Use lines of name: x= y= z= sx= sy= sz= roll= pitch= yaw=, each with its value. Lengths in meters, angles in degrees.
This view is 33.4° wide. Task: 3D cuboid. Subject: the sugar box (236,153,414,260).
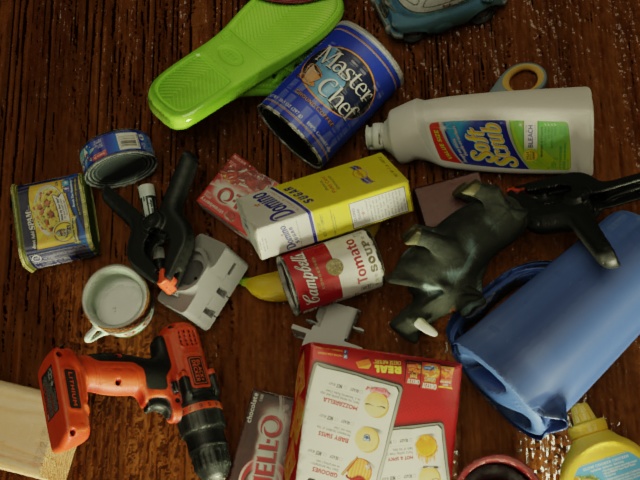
sugar box: x=0.003 y=-0.039 z=1.169 sx=0.176 sy=0.093 sz=0.048 roll=-16 pitch=117 yaw=-10

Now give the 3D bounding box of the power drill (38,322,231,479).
power drill: x=-0.190 y=0.175 z=1.116 sx=0.187 sy=0.057 sz=0.184 roll=1 pitch=56 yaw=-36

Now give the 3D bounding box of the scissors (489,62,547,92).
scissors: x=0.182 y=-0.168 z=1.252 sx=0.202 sy=0.016 sz=0.096 roll=6 pitch=73 yaw=7

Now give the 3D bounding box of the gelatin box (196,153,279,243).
gelatin box: x=-0.085 y=-0.046 z=1.233 sx=0.089 sy=0.030 sz=0.073 roll=35 pitch=80 yaw=14

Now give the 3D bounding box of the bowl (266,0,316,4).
bowl: x=-0.033 y=-0.355 z=1.276 sx=0.162 sy=0.055 sz=0.162 roll=0 pitch=52 yaw=0

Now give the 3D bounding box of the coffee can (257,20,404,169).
coffee can: x=0.012 y=-0.166 z=1.221 sx=0.103 sy=0.103 sz=0.140 roll=41 pitch=81 yaw=14

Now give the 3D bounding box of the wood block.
wood block: x=-0.372 y=0.195 z=1.158 sx=0.206 sy=0.091 sz=0.090 roll=12 pitch=74 yaw=9

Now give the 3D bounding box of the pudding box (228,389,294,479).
pudding box: x=-0.042 y=0.225 z=1.145 sx=0.090 sy=0.039 sz=0.113 roll=12 pitch=75 yaw=9

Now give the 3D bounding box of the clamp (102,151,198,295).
clamp: x=-0.174 y=-0.022 z=1.192 sx=0.120 sy=0.039 sz=0.171 roll=-32 pitch=57 yaw=10

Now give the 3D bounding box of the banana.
banana: x=-0.003 y=0.019 z=1.203 sx=0.197 sy=0.037 sz=0.070 roll=-28 pitch=74 yaw=-3

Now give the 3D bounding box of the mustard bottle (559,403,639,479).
mustard bottle: x=0.300 y=0.260 z=1.094 sx=0.096 sy=0.058 sz=0.191 roll=-17 pitch=73 yaw=-1

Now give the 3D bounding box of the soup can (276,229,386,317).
soup can: x=0.012 y=0.034 z=1.146 sx=0.102 sy=0.068 sz=0.068 roll=-18 pitch=73 yaw=-9

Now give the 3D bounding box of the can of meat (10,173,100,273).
can of meat: x=-0.304 y=-0.022 z=1.232 sx=0.084 sy=0.057 sz=0.102 roll=-12 pitch=73 yaw=0

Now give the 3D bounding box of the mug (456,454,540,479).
mug: x=0.172 y=0.279 z=1.088 sx=0.093 sy=0.081 sz=0.117 roll=34 pitch=79 yaw=13

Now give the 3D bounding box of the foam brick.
foam brick: x=0.148 y=-0.038 z=1.198 sx=0.078 sy=0.053 sz=0.051 roll=-15 pitch=73 yaw=0

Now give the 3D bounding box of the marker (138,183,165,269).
marker: x=-0.192 y=-0.007 z=1.237 sx=0.020 sy=0.020 sz=0.121 roll=-13 pitch=73 yaw=1

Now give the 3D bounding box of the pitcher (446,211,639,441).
pitcher: x=0.259 y=0.078 z=1.124 sx=0.242 sy=0.145 sz=0.149 roll=-41 pitch=87 yaw=-11

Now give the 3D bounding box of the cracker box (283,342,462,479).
cracker box: x=0.050 y=0.222 z=1.097 sx=0.164 sy=0.072 sz=0.213 roll=9 pitch=80 yaw=-10

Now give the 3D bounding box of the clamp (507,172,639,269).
clamp: x=0.288 y=-0.042 z=1.130 sx=0.164 sy=0.210 sz=0.036 roll=-36 pitch=116 yaw=-19

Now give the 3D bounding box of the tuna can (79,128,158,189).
tuna can: x=-0.233 y=-0.094 z=1.231 sx=0.086 sy=0.086 sz=0.034 roll=-19 pitch=71 yaw=-1

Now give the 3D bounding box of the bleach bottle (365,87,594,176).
bleach bottle: x=0.178 y=-0.116 z=1.204 sx=0.251 sy=0.102 sz=0.068 roll=-2 pitch=38 yaw=11
